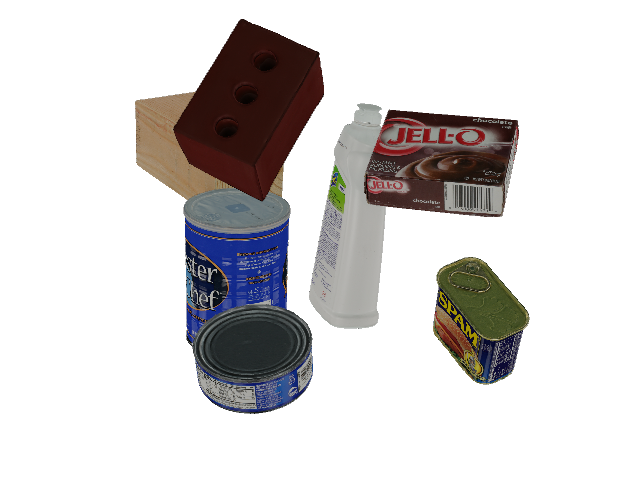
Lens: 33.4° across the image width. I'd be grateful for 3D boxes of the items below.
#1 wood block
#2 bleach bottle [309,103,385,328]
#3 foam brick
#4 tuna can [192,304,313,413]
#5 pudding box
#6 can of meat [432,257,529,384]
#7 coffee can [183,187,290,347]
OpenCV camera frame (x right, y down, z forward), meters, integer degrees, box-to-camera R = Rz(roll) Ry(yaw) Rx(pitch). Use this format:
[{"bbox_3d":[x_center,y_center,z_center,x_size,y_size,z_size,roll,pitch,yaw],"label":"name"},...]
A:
[{"bbox_3d":[-0.136,-0.105,1.275,0.090,0.090,0.206,-13,28,-32],"label":"wood block"},{"bbox_3d":[0.041,-0.031,1.239,0.068,0.251,0.103,0,21,-23],"label":"bleach bottle"},{"bbox_3d":[-0.039,-0.073,0.602,0.053,0.078,0.051,25,-14,11],"label":"foam brick"},{"bbox_3d":[-0.048,0.085,0.770,0.086,0.034,0.086,-2,34,1],"label":"tuna can"},{"bbox_3d":[0.100,-0.064,0.870,0.113,0.039,0.090,8,44,13],"label":"pudding box"},{"bbox_3d":[0.156,0.082,1.066,0.057,0.084,0.102,-22,52,-19],"label":"can of meat"},{"bbox_3d":[-0.082,0.031,1.050,0.103,0.140,0.103,2,24,-1],"label":"coffee can"}]
